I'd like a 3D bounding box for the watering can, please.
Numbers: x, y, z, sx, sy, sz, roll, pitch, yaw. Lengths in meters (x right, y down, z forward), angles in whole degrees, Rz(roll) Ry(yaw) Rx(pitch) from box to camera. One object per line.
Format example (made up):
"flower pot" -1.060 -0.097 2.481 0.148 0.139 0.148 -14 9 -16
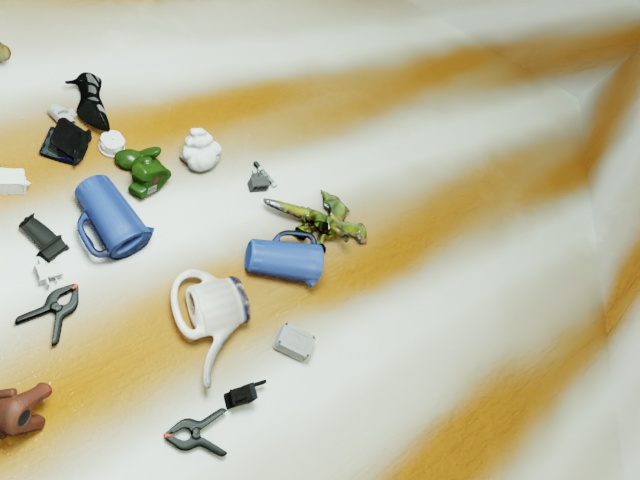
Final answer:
"watering can" -0.301 0.235 1.498 0.226 0.102 0.352 -12 68 -32

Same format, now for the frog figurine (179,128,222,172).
"frog figurine" -0.394 -0.306 1.729 0.138 0.156 0.124 -5 68 -29

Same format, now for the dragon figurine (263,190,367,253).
"dragon figurine" 0.006 -0.094 1.866 0.409 0.120 0.248 34 36 -7
